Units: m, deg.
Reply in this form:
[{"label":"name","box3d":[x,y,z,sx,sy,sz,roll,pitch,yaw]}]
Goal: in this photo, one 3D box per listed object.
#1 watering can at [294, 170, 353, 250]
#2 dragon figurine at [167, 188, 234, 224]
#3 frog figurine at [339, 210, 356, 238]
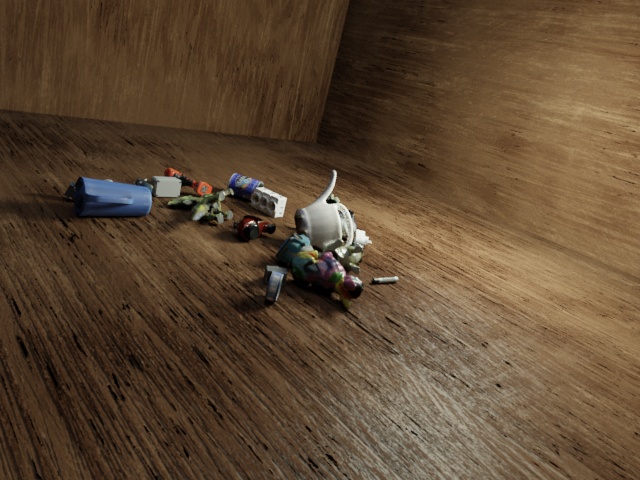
[{"label":"watering can","box3d":[0.006,-0.101,2.009,0.225,0.352,0.102,-8,-17,-15]},{"label":"dragon figurine","box3d":[-0.488,-0.131,2.035,0.242,0.121,0.414,1,12,18]},{"label":"frog figurine","box3d":[0.070,-0.046,2.172,0.161,0.120,0.138,-39,33,-24]}]
